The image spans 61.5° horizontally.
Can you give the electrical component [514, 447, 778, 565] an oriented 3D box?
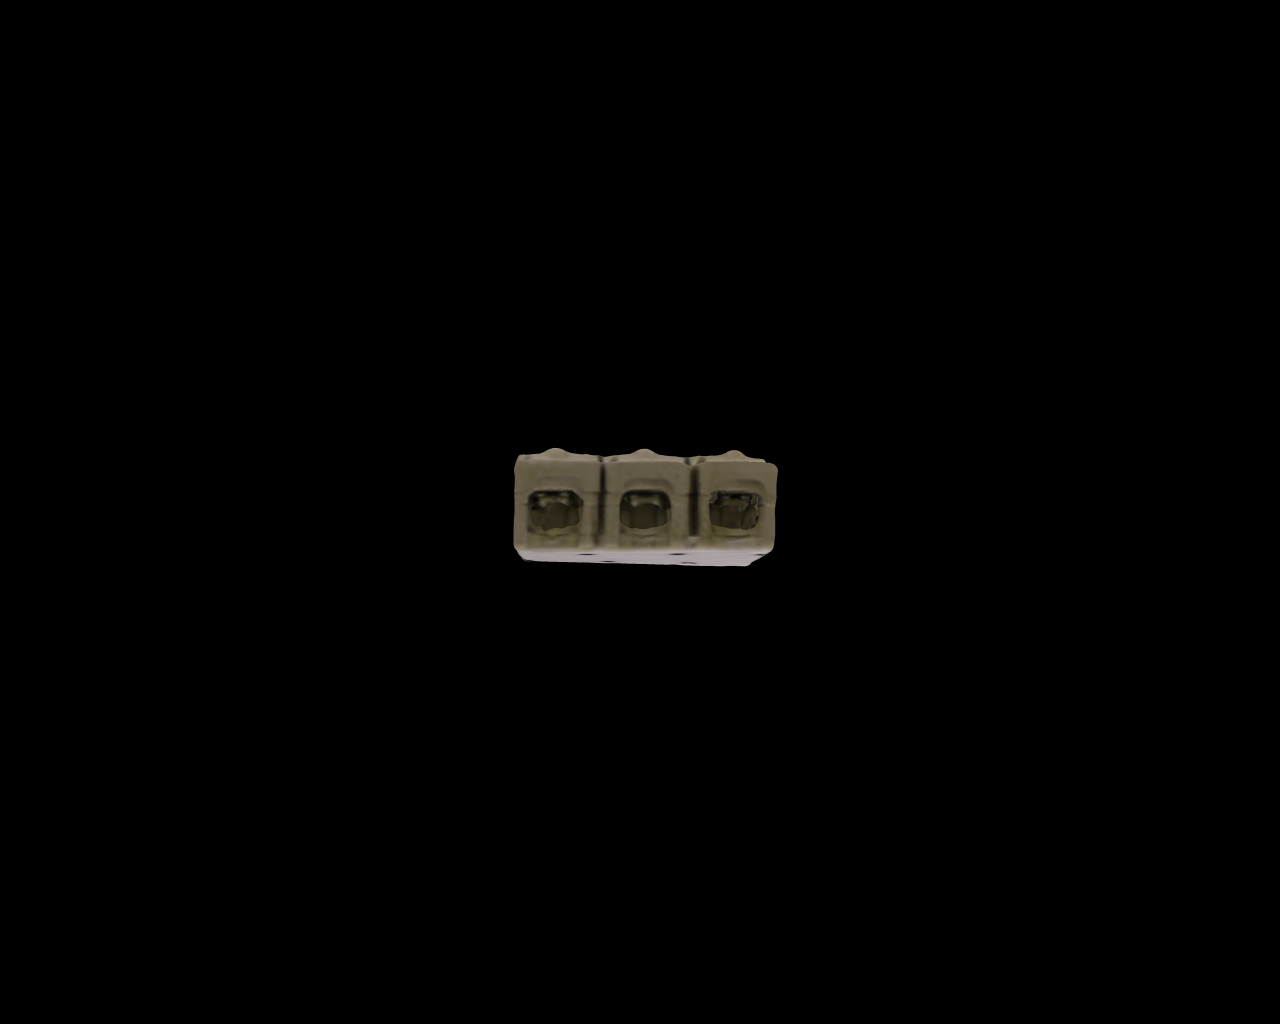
[{"bbox_3d":[0.001,-0.003,0.650,0.150,0.061,0.089,1,-7,-5],"label":"electrical component"}]
